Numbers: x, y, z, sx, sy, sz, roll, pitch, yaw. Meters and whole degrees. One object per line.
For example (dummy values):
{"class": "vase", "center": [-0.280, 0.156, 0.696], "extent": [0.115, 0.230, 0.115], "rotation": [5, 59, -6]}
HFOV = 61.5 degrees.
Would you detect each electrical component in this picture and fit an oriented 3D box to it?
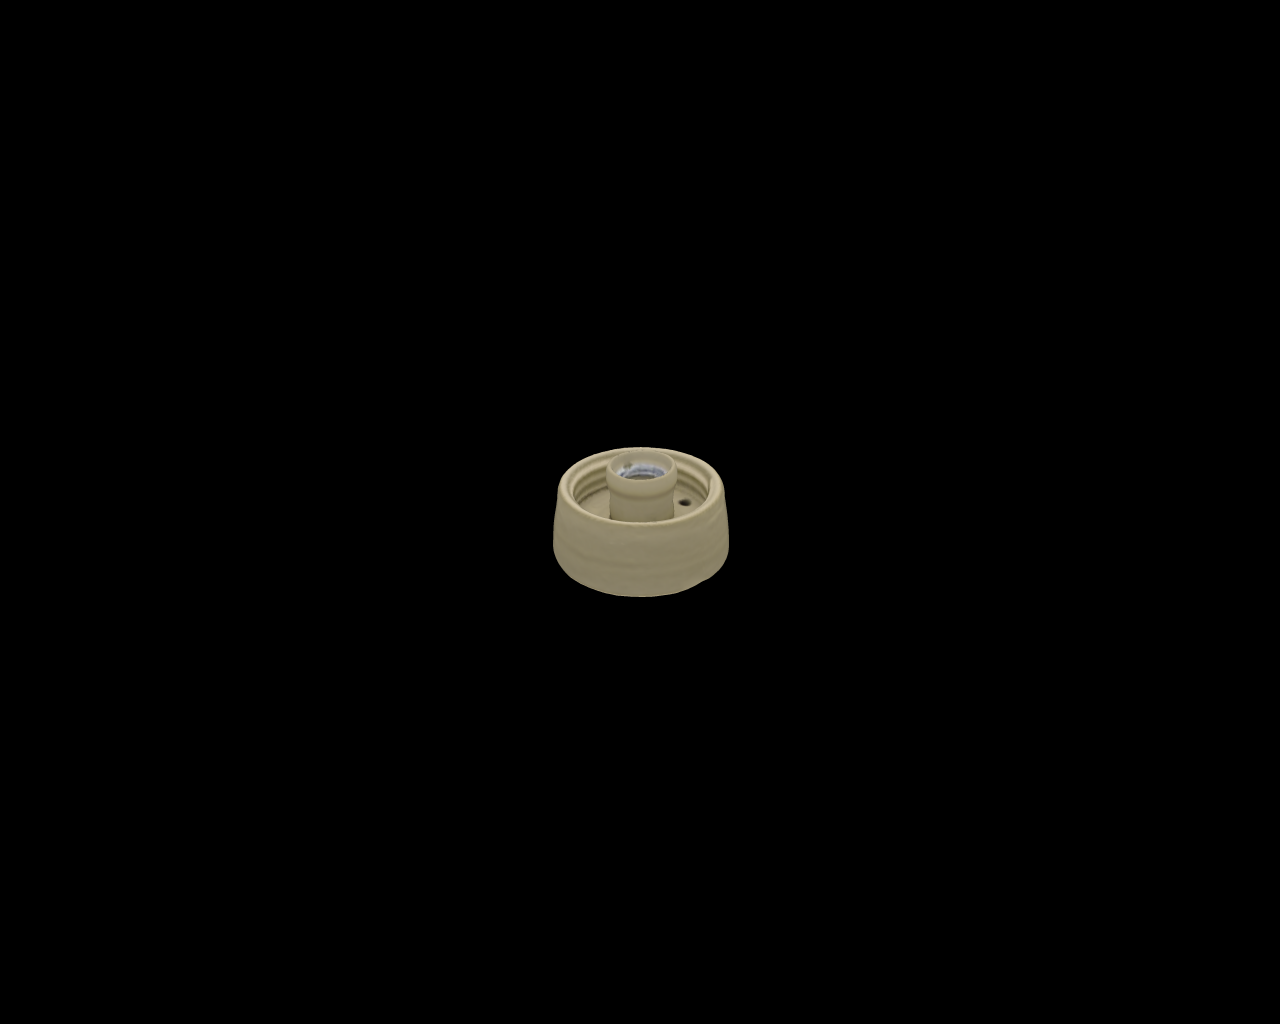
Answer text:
{"class": "electrical component", "center": [0.001, -0.003, 0.650], "extent": [0.108, 0.060, 0.108], "rotation": [0, 30, 0]}
